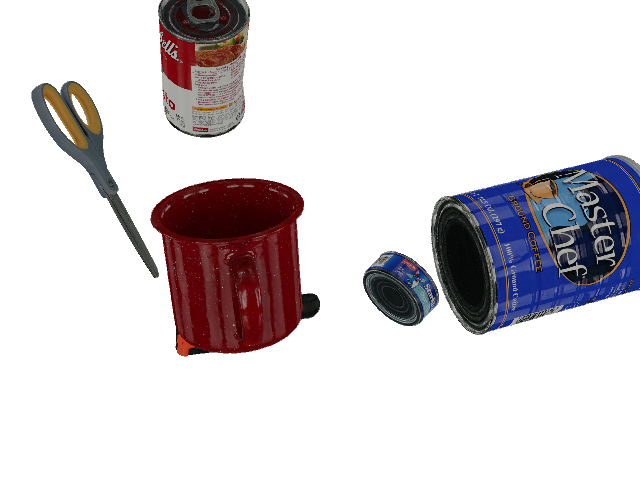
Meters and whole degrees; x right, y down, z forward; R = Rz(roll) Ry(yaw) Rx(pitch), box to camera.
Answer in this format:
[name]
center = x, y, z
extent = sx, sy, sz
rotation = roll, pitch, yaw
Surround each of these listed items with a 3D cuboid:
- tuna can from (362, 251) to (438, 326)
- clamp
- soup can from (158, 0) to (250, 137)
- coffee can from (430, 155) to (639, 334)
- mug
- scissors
[tuna can]
center = 0.090, 0.056, 1.212
extent = 0.033, 0.086, 0.086
rotation = -44, 24, -28
[clamp]
center = -0.094, 0.066, 1.053
extent = 0.120, 0.039, 0.171
rotation = 17, 21, 33
[soup can]
center = -0.090, -0.139, 0.828
extent = 0.068, 0.068, 0.102
rotation = 0, -39, -6
[coffee can]
center = 0.165, 0.002, 0.777
extent = 0.140, 0.103, 0.103
rotation = -14, 3, -14
[mug]
center = -0.050, 0.021, 0.651
extent = 0.093, 0.081, 0.117
rotation = -10, 27, -13
[scissors]
center = -0.198, -0.066, 0.989
extent = 0.016, 0.201, 0.096
rotation = -23, 27, 19
